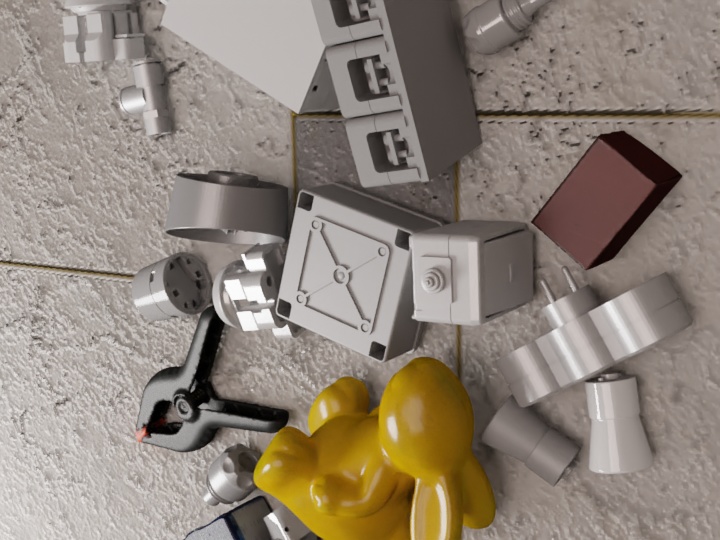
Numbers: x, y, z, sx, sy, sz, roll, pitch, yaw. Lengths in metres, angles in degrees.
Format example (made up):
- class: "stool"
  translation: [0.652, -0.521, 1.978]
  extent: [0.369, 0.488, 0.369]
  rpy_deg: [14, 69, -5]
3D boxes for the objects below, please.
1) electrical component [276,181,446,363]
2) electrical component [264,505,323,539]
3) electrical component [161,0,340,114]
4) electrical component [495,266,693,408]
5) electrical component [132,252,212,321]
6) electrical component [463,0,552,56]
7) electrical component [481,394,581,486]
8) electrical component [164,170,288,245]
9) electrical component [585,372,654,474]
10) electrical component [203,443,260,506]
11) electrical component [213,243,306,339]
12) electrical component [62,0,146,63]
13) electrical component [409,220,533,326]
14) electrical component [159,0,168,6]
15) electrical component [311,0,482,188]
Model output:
- class: "electrical component"
  translation: [0.000, 0.000, 0.825]
  extent: [0.109, 0.056, 0.108]
  rpy_deg: [23, 111, 28]
- class: "electrical component"
  translation: [-0.058, 0.238, 0.898]
  extent: [0.077, 0.079, 0.043]
  rpy_deg: [58, 151, 10]
- class: "electrical component"
  translation: [-0.068, -0.195, 0.828]
  extent: [0.150, 0.062, 0.089]
  rpy_deg: [35, 116, 23]
- class: "electrical component"
  translation: [0.149, 0.034, 0.737]
  extent: [0.138, 0.052, 0.073]
  rpy_deg: [-33, 81, 33]
- class: "electrical component"
  translation: [-0.165, 0.016, 0.938]
  extent: [0.047, 0.055, 0.055]
  rpy_deg: [-16, 91, 38]
- class: "electrical component"
  translation: [0.103, -0.174, 0.737]
  extent: [0.061, 0.035, 0.035]
  rpy_deg: [-27, 85, 32]
- class: "electrical component"
  translation: [0.126, 0.125, 0.778]
  extent: [0.065, 0.044, 0.044]
  rpy_deg: [36, 117, 17]
- class: "electrical component"
  translation: [-0.105, -0.046, 0.862]
  extent: [0.099, 0.099, 0.064]
  rpy_deg: [12, 100, 31]
- class: "electrical component"
  translation: [0.176, 0.103, 0.741]
  extent: [0.044, 0.044, 0.065]
  rpy_deg: [-8, 90, 34]
- class: "electrical component"
  translation: [-0.115, 0.184, 0.944]
  extent: [0.062, 0.043, 0.043]
  rpy_deg: [-46, 74, 31]
- class: "electrical component"
  translation: [-0.083, 0.019, 0.880]
  extent: [0.057, 0.058, 0.078]
  rpy_deg: [-6, 113, 35]
- class: "electrical component"
  translation: [-0.223, -0.210, 0.929]
  extent: [0.078, 0.058, 0.057]
  rpy_deg: [4, 105, 32]
- class: "electrical component"
  translation: [0.078, 0.002, 0.750]
  extent: [0.061, 0.096, 0.061]
  rpy_deg: [4, 101, 33]
- class: "electrical component"
  translation: [-0.142, -0.245, 0.877]
  extent: [0.062, 0.048, 0.048]
  rpy_deg: [-47, 74, 24]
- class: "electrical component"
  translation: [0.023, -0.142, 0.744]
  extent: [0.062, 0.089, 0.150]
  rpy_deg: [-4, 110, 34]
